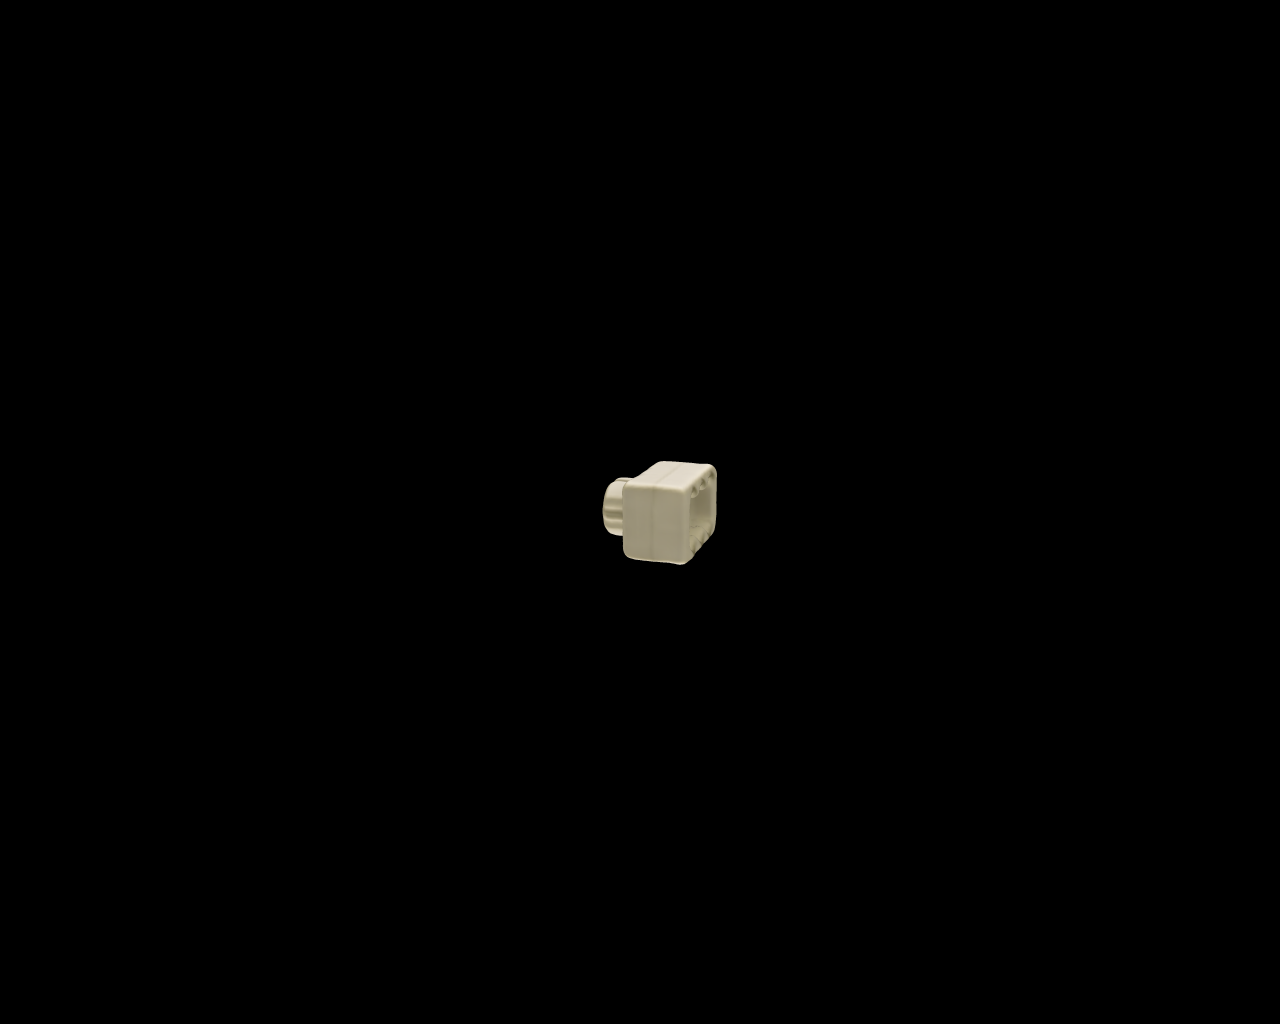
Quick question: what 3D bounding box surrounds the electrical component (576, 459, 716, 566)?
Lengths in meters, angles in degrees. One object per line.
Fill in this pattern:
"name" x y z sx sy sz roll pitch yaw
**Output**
"electrical component" 0.001 -0.003 0.650 0.077 0.047 0.066 6 17 19
